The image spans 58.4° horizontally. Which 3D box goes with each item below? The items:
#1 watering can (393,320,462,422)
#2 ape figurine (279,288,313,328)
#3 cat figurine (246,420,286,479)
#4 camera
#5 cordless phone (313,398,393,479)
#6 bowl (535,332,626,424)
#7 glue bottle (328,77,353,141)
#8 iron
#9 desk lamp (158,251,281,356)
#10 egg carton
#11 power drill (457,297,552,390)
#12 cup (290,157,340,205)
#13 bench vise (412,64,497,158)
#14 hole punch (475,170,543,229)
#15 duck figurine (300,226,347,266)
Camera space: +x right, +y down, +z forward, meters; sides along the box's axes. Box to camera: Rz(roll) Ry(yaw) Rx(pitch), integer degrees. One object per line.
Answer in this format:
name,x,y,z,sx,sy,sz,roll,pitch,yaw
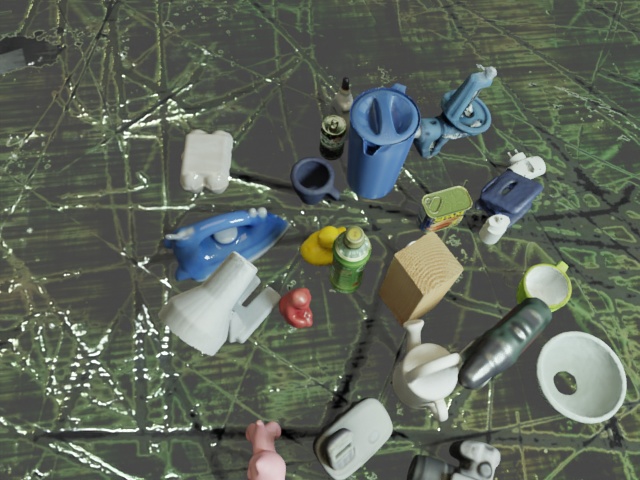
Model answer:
watering can,0.187,0.229,1.015,0.101,0.194,0.172,-35,72,-16
ape figurine,-0.042,0.124,1.106,0.076,0.092,0.078,26,67,9
cat figurine,-0.094,0.371,0.979,0.067,0.118,0.127,-9,67,-6
camera,0.228,0.408,0.989,0.136,0.101,0.143,20,67,6
cordless phone,0.060,0.329,0.969,0.148,0.185,0.094,-40,73,-18
bowl,0.478,0.262,1.081,0.167,0.075,0.167,1,66,-2
glue bottle,0.051,-0.294,1.252,0.037,0.173,0.078,-23,69,-12
iron,-0.181,-0.017,1.134,0.258,0.141,0.118,-21,69,-12
desk lamp,-0.176,0.116,1.036,0.117,0.213,0.203,37,69,13
egg carton,-0.245,-0.171,1.239,0.107,0.069,0.150,1,66,-2
power drill,0.309,0.202,1.026,0.230,0.208,0.075,-39,73,-18
cup,-0.006,-0.108,1.209,0.117,0.095,0.092,37,69,13
bench vise,0.293,-0.267,1.227,0.208,0.220,0.121,-39,73,-18
hole punch,0.403,-0.095,1.227,0.109,0.091,0.101,-40,74,-18
duck figurine,0.011,0.004,1.165,0.105,0.086,0.077,-20,68,-11
